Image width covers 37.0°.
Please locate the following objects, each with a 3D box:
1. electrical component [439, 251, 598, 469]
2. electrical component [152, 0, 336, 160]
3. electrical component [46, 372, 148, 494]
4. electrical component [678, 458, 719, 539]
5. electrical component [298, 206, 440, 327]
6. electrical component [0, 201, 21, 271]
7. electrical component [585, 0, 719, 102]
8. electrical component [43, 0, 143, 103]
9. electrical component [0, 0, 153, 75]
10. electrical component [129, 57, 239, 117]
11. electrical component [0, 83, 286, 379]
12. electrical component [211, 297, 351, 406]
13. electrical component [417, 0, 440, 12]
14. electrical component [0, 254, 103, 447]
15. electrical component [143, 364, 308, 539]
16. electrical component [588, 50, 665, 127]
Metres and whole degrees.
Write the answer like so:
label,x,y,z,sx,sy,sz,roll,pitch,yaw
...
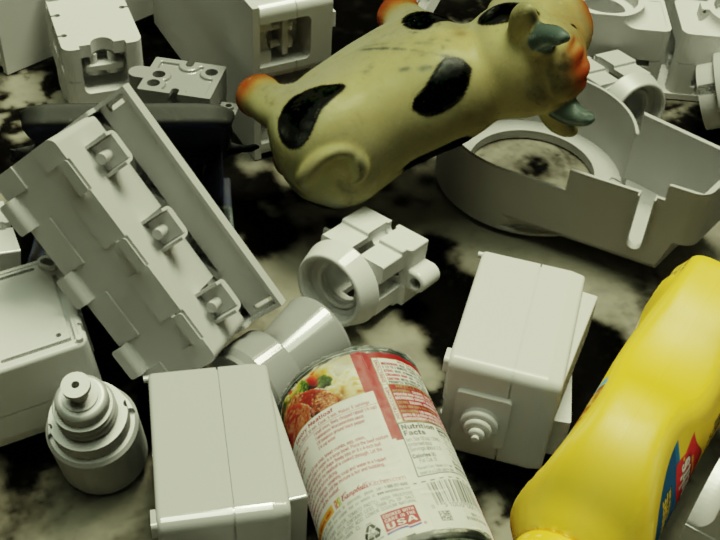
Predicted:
label,x,y,z,sx,sy,sz,roll,pitch,yaw
electrical component,0.074,0.047,0.512,0.061,0.061,0.096,13,43,10
electrical component,-0.080,-0.173,0.711,0.060,0.105,0.186,-17,46,-22
electrical component,-0.116,0.068,0.468,0.040,0.078,0.040,1,57,-1
electrical component,0.196,0.081,0.464,0.062,0.089,0.150,27,47,24
electrical component,0.000,0.000,0.572,0.066,0.048,0.055,29,40,26
electrical component,-0.210,-0.005,0.561,0.055,0.048,0.066,-10,43,-26
electrical component,0.217,-0.178,0.774,0.186,0.060,0.105,5,42,1
electrical component,-0.176,-0.146,0.710,0.050,0.055,0.089,-12,45,-17
electrical component,-0.196,-0.229,0.764,0.060,0.105,0.186,34,50,29
electrical component,-0.107,-0.094,0.659,0.066,0.055,0.048,9,42,5
electrical component,-0.104,-0.011,0.493,0.079,0.121,0.063,-29,13,28
electrical component,-0.038,0.045,0.519,0.045,0.045,0.055,33,50,28
electrical component,0.038,-0.140,0.710,0.064,0.081,0.042,26,16,-16
electrical component,-0.173,0.045,0.500,0.096,0.061,0.061,-18,48,-14
electrical component,-0.058,0.085,0.460,0.061,0.061,0.096,-5,43,-10
electrical component,0.168,-0.115,0.712,0.066,0.048,0.055,-16,38,-21
